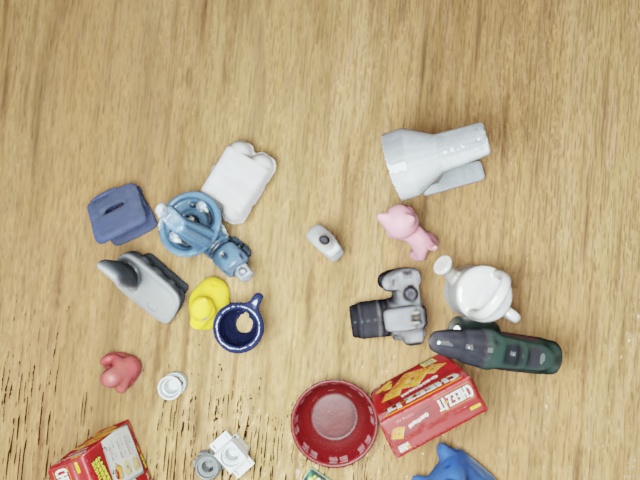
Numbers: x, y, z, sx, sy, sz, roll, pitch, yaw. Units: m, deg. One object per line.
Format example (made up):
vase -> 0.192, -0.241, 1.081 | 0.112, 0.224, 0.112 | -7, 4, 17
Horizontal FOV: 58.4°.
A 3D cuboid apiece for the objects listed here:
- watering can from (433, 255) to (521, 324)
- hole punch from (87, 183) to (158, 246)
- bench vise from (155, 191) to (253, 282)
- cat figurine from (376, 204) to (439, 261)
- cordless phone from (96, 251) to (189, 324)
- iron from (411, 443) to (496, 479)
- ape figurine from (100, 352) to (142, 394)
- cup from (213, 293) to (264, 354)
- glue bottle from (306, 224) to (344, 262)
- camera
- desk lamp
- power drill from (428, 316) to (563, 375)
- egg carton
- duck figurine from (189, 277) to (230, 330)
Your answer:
watering can -> 0.278, 0.092, 1.009 | 0.173, 0.194, 0.101 | 13, 88, 1
hole punch -> -0.378, -0.049, 1.072 | 0.108, 0.091, 0.101 | -27, 88, 0
bench vise -> -0.199, -0.014, 1.005 | 0.207, 0.219, 0.121 | 24, 88, 2
cat figurine -> 0.164, -0.019, 1.052 | 0.128, 0.117, 0.067 | 40, 89, 2
cordless phone -> -0.321, 0.085, 1.020 | 0.147, 0.185, 0.094 | 36, 89, 2
iron -> 0.294, 0.490, 1.021 | 0.258, 0.141, 0.119 | 38, 89, 2
ape figurine -> -0.377, 0.248, 1.061 | 0.076, 0.092, 0.078 | -11, 88, 0
cup -> -0.138, 0.146, 1.061 | 0.091, 0.095, 0.118 | 32, 89, 2
glue bottle -> 0.009, 0.004, 1.025 | 0.078, 0.173, 0.037 | 44, 89, 2
camera -> 0.122, 0.127, 1.056 | 0.137, 0.101, 0.143 | -7, 88, 1
desk lamp -> 0.205, -0.145, 1.008 | 0.203, 0.213, 0.118 | -16, 88, 0
power drill -> 0.286, 0.183, 0.998 | 0.229, 0.208, 0.076 | 8, 88, 1
egg carton -> -0.157, -0.110, 1.083 | 0.107, 0.069, 0.150 | 30, 89, 2
duck figurine -> -0.212, 0.120, 1.067 | 0.077, 0.086, 0.105 | 22, 88, 2
